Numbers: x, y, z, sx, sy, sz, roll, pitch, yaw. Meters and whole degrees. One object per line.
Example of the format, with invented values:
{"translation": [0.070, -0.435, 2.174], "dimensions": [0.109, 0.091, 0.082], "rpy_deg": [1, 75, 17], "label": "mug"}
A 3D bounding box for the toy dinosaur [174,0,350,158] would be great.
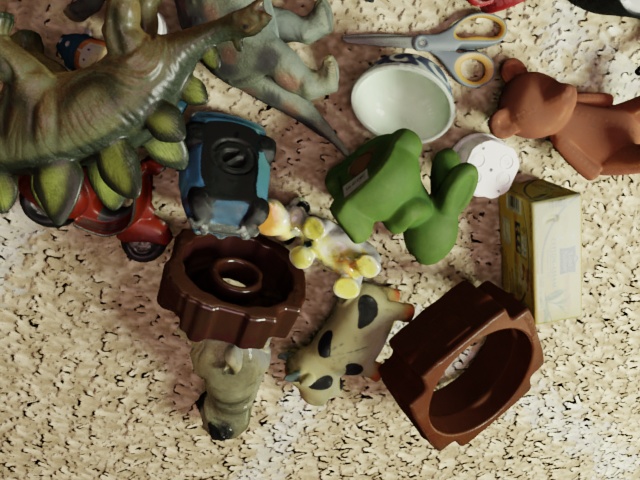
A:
{"translation": [-0.089, -0.252, 0.572], "dimensions": [0.192, 0.131, 0.404], "rpy_deg": [-6, 118, 13], "label": "toy dinosaur"}

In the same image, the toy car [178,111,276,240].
{"translation": [-0.113, -0.062, 0.627], "dimensions": [0.109, 0.162, 0.103], "rpy_deg": [5, 152, -21], "label": "toy car"}

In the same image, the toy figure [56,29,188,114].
{"translation": [-0.221, -0.186, 0.603], "dimensions": [0.154, 0.058, 0.064], "rpy_deg": [27, 64, -14], "label": "toy figure"}

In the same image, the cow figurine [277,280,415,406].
{"translation": [0.027, 0.142, 0.727], "dimensions": [0.127, 0.086, 0.194], "rpy_deg": [21, 107, -20], "label": "cow figurine"}

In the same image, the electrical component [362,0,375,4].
{"translation": [0.064, -0.326, 0.598], "dimensions": [0.075, 0.048, 0.119], "rpy_deg": [13, 106, -11], "label": "electrical component"}

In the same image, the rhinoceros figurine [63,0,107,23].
{"translation": [-0.271, -0.306, 0.520], "dimensions": [0.190, 0.073, 0.112], "rpy_deg": [40, 140, -22], "label": "rhinoceros figurine"}

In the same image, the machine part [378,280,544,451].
{"translation": [0.190, 0.166, 0.720], "dimensions": [0.201, 0.087, 0.201], "rpy_deg": [-38, 128, -7], "label": "machine part"}

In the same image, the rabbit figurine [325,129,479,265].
{"translation": [0.111, -0.048, 0.655], "dimensions": [0.159, 0.121, 0.170], "rpy_deg": [-43, 117, 12], "label": "rabbit figurine"}

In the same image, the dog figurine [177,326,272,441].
{"translation": [-0.114, 0.190, 0.682], "dimensions": [0.121, 0.172, 0.190], "rpy_deg": [4, 101, 3], "label": "dog figurine"}

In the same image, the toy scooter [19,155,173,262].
{"translation": [-0.247, -0.058, 0.618], "dimensions": [0.184, 0.075, 0.135], "rpy_deg": [26, 123, -15], "label": "toy scooter"}

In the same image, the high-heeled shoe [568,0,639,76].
{"translation": [0.385, -0.312, 0.631], "dimensions": [0.145, 0.086, 0.248], "rpy_deg": [-44, 112, 3], "label": "high-heeled shoe"}

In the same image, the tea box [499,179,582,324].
{"translation": [0.291, 0.013, 0.713], "dimensions": [0.068, 0.098, 0.169], "rpy_deg": [-11, 110, -3], "label": "tea box"}

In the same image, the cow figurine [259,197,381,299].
{"translation": [-0.001, -0.004, 0.679], "dimensions": [0.167, 0.098, 0.068], "rpy_deg": [35, 111, 1], "label": "cow figurine"}

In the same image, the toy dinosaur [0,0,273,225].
{"translation": [-0.257, -0.117, 0.525], "dimensions": [0.472, 0.105, 0.198], "rpy_deg": [-17, 98, 12], "label": "toy dinosaur"}

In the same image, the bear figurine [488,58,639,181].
{"translation": [0.315, -0.154, 0.651], "dimensions": [0.196, 0.132, 0.120], "rpy_deg": [23, 76, -18], "label": "bear figurine"}

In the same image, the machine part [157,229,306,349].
{"translation": [-0.101, 0.052, 0.635], "dimensions": [0.179, 0.179, 0.056], "rpy_deg": [15, 122, -12], "label": "machine part"}
